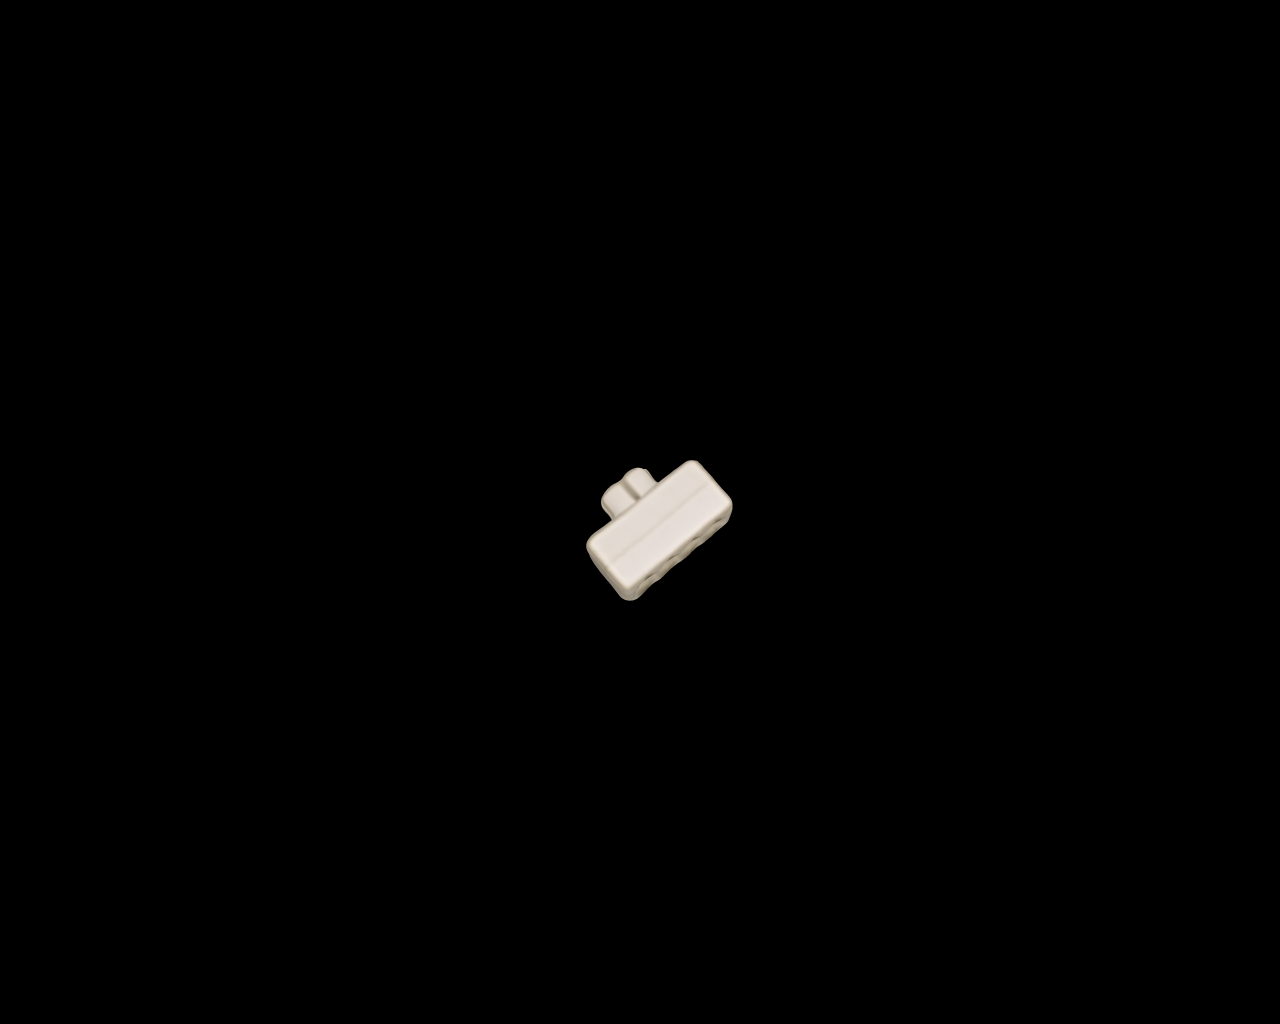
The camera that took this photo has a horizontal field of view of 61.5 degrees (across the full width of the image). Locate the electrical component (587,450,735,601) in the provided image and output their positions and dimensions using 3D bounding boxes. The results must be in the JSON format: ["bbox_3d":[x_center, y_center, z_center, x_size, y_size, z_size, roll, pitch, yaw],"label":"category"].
[{"bbox_3d":[0.001,-0.003,0.650,0.083,0.076,0.047,-38,-9,-7],"label":"electrical component"}]
